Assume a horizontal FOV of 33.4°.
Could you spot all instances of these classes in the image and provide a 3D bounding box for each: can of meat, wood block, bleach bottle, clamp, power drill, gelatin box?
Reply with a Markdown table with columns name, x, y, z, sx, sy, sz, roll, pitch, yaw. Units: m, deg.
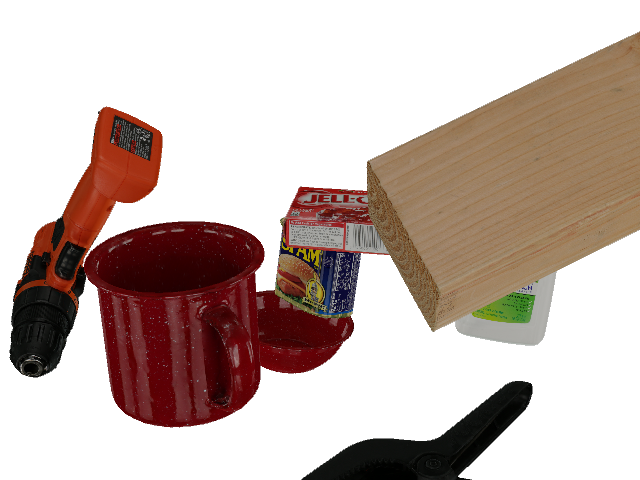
| name | x | y | z | sx | sy | sz | roll | pitch | yaw |
| --- | --- | --- | --- | --- | --- | --- | --- | --- | --- |
| can of meat | -0.003 | 0.028 | 1.136 | 0.057 | 0.084 | 0.102 | -5 | 20 | -37 |
| wood block | 0.139 | -0.038 | 0.641 | 0.206 | 0.091 | 0.090 | -26 | -20 | -6 |
| bleach bottle | 0.209 | -0.017 | 1.152 | 0.103 | 0.251 | 0.068 | 9 | 18 | 16 |
| clamp | 0.077 | 0.155 | 0.711 | 0.210 | 0.036 | 0.164 | -5 | 28 | -4 |
| power drill | -0.196 | -0.002 | 0.868 | 0.057 | 0.188 | 0.184 | 25 | 28 | -22 |
| gelatin box | 0.019 | -0.018 | 0.883 | 0.089 | 0.030 | 0.073 | 4 | 24 | 8 |

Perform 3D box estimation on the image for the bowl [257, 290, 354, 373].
| name | x | y | z | sx | sy | sz | roll | pitch | yaw |
| --- | --- | --- | --- | --- | --- | --- | --- | --- | --- |
| bowl | -0.040 | 0.121 | 1.342 | 0.162 | 0.055 | 0.162 | 5 | 23 | -2 |

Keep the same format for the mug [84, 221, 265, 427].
| name | x | y | z | sx | sy | sz | roll | pitch | yaw |
| --- | --- | --- | --- | --- | --- | --- | --- | --- | --- |
| mug | -0.067 | 0.048 | 0.557 | 0.093 | 0.081 | 0.117 | -18 | 28 | -32 |
